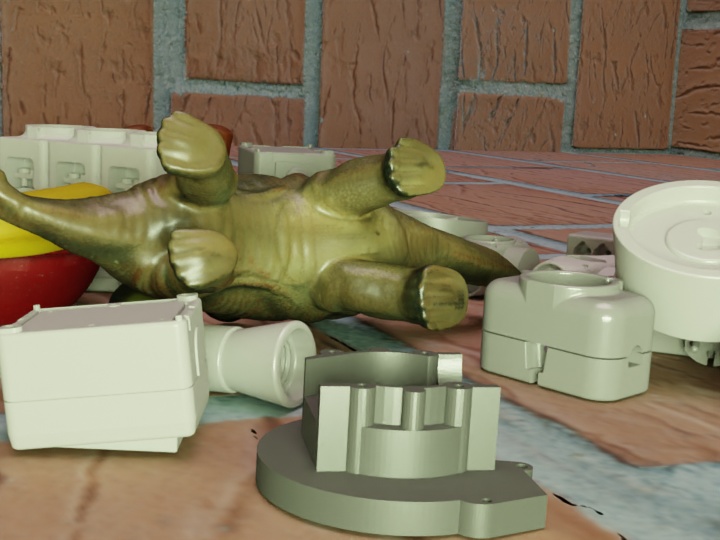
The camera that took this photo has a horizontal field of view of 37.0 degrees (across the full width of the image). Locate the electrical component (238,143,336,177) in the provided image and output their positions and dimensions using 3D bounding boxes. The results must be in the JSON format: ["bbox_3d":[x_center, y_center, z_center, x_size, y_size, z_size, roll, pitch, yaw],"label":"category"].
[{"bbox_3d":[-0.057,-0.064,0.825,0.062,0.061,0.096,0,10,-16],"label":"electrical component"}]

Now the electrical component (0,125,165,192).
[{"bbox_3d":[-0.193,-0.077,0.833,0.150,0.061,0.089,7,11,27],"label":"electrical component"}]

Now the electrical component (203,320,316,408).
[{"bbox_3d":[-0.061,0.047,0.556,0.065,0.044,0.044,2,8,25],"label":"electrical component"}]

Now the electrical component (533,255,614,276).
[{"bbox_3d":[0.178,0.015,0.791,0.077,0.043,0.079,-5,12,-39],"label":"electrical component"}]

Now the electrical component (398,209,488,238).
[{"bbox_3d":[0.064,-0.029,0.945,0.099,0.064,0.099,-7,3,0],"label":"electrical component"}]

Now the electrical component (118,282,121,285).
[{"bbox_3d":[-0.143,-0.001,0.721,0.040,0.078,0.040,-6,22,2],"label":"electrical component"}]

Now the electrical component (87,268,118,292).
[{"bbox_3d":[-0.217,-0.018,0.843,0.113,0.057,0.078,2,10,-3],"label":"electrical component"}]

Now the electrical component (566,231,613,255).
[{"bbox_3d":[0.230,-0.006,0.925,0.083,0.047,0.076,9,11,33],"label":"electrical component"}]

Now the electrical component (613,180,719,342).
[{"bbox_3d":[0.204,-0.001,0.638,0.108,0.060,0.108,-3,34,2],"label":"electrical component"}]

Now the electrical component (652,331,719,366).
[{"bbox_3d":[0.224,0.036,0.678,0.083,0.047,0.075,6,24,20],"label":"electrical component"}]

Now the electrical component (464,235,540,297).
[{"bbox_3d":[0.120,-0.002,0.874,0.079,0.044,0.077,9,12,38],"label":"electrical component"}]

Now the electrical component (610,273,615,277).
[{"bbox_3d":[0.177,0.017,0.724,0.035,0.061,0.035,3,9,0],"label":"electrical component"}]

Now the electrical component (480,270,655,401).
[{"bbox_3d":[0.119,0.034,0.621,0.054,0.059,0.095,-6,13,-43],"label":"electrical component"}]

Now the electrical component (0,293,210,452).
[{"bbox_3d":[-0.119,0.048,0.485,0.096,0.061,0.061,-4,9,-1],"label":"electrical component"}]
